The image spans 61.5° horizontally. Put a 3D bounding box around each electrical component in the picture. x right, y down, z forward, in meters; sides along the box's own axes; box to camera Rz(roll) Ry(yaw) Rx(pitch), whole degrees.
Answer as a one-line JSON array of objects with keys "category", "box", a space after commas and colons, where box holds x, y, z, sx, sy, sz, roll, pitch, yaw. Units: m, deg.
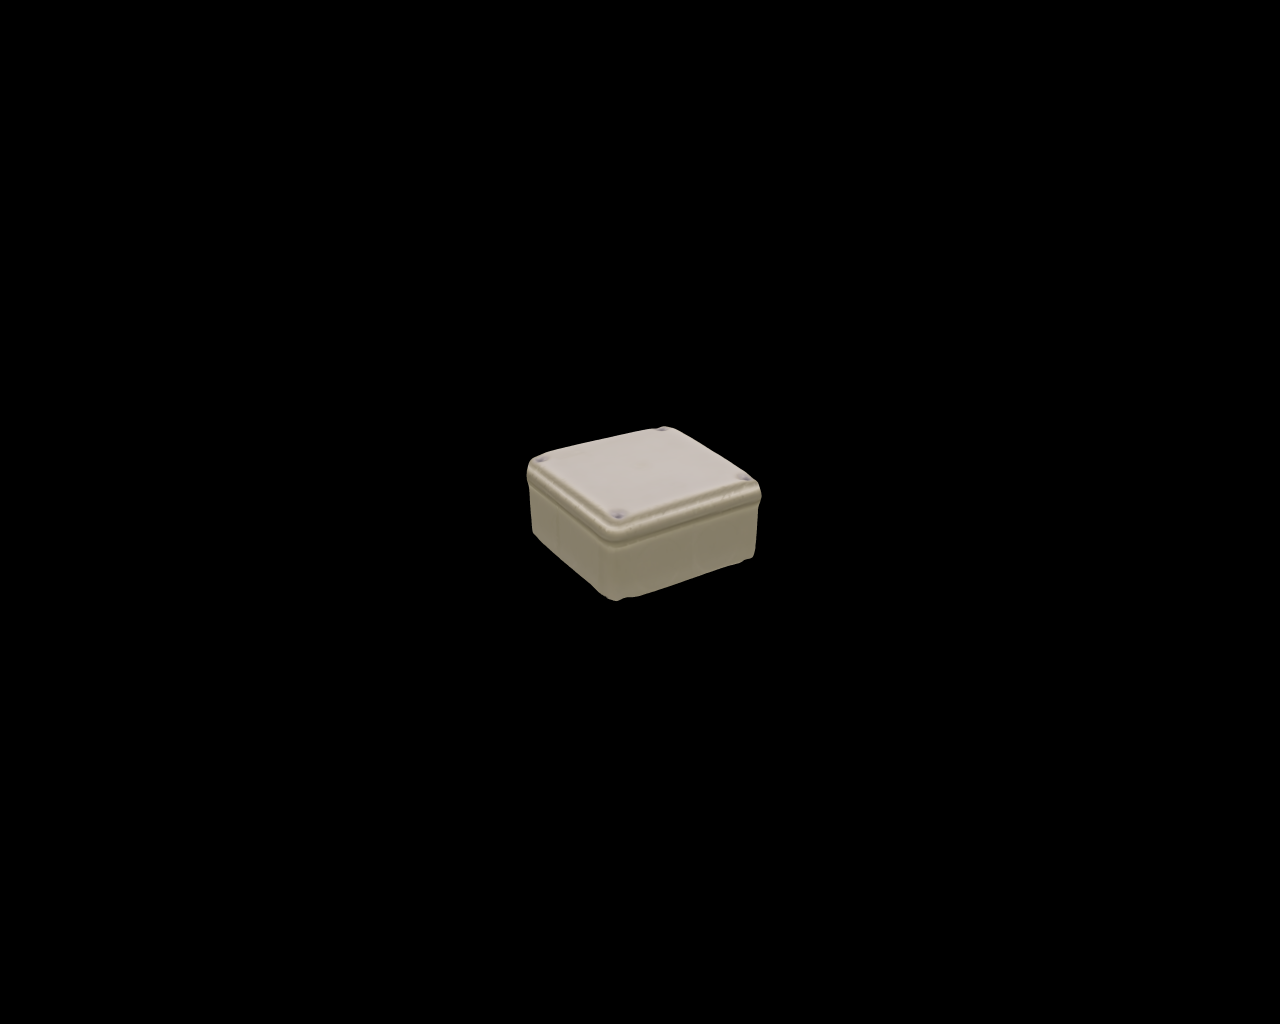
[{"category": "electrical component", "box": [0.001, -0.003, 0.650, 0.109, 0.056, 0.109, -16, 31, -28]}]
